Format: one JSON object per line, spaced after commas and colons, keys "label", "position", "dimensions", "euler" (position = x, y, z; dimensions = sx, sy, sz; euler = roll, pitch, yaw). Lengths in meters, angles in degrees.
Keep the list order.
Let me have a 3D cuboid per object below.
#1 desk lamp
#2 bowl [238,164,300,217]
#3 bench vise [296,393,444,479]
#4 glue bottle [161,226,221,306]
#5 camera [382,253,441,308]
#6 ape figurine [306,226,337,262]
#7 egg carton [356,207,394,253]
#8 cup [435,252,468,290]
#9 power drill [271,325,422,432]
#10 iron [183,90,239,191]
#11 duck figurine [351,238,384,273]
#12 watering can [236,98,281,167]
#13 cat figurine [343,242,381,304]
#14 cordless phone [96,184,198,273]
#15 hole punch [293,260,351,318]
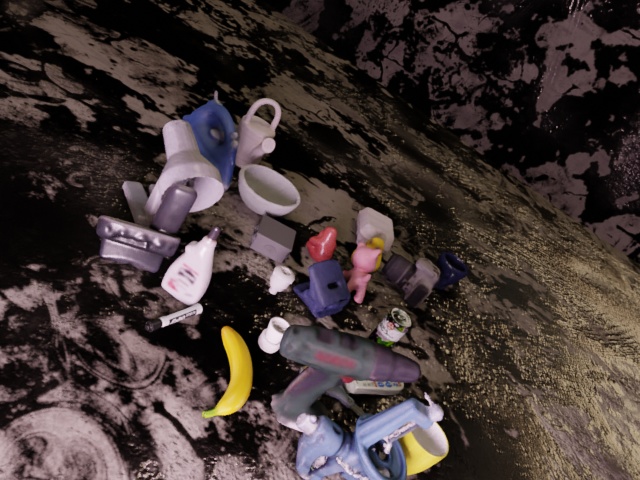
{"label": "desk lamp", "position": [-0.292, -0.115, 1.129], "dimensions": [0.118, 0.213, 0.202], "euler": [4, 41, -42]}
{"label": "bowl", "position": [-0.137, -0.110, 1.422], "dimensions": [0.168, 0.074, 0.167], "euler": [26, 31, -16]}
{"label": "bench vise", "position": [0.075, 0.310, 0.877], "dimensions": [0.208, 0.219, 0.121], "euler": [16, 34, -30]}
{"label": "glue bottle", "position": [-0.218, 0.038, 1.021], "dimensions": [0.078, 0.173, 0.037], "euler": [34, 29, -2]}
{"label": "camera", "position": [0.242, 0.084, 1.502], "dimensions": [0.137, 0.100, 0.143], "euler": [37, 29, 3]}
{"label": "ape figurine", "position": [0.013, 0.005, 1.390], "dimensions": [0.078, 0.092, 0.076], "euler": [22, 32, -21]}
{"label": "egg carton", "position": [0.152, -0.026, 1.601], "dimensions": [0.107, 0.069, 0.150], "euler": [27, 30, -15]}
{"label": "cup", "position": [0.350, 0.100, 1.595], "dimensions": [0.092, 0.095, 0.118], "euler": [33, 29, -3]}
{"label": "power drill", "position": [0.021, 0.232, 0.948], "dimensions": [0.230, 0.208, 0.075], "euler": [26, 30, -16]}
{"label": "iron", "position": [-0.254, -0.258, 1.450], "dimensions": [0.119, 0.141, 0.257], "euler": [5, 41, -42]}
{"label": "duck figurine", "position": [0.136, 0.030, 1.486], "dimensions": [0.077, 0.086, 0.105], "euler": [46, 31, 19]}
{"label": "watering can", "position": [-0.166, -0.287, 1.529], "dimensions": [0.172, 0.194, 0.101], "euler": [48, 32, 22]}
{"label": "cat figurine", "position": [0.103, 0.067, 1.366], "dimensions": [0.067, 0.117, 0.128], "euler": [27, 30, -14]}
{"label": "cordless phone", "position": [-0.311, -0.043, 1.033], "dimensions": [0.148, 0.185, 0.094], "euler": [16, 34, -30]}
{"label": "hole punch", "position": [0.017, 0.105, 1.250], "dimensions": [0.101, 0.091, 0.109], "euler": [48, 32, 22]}
